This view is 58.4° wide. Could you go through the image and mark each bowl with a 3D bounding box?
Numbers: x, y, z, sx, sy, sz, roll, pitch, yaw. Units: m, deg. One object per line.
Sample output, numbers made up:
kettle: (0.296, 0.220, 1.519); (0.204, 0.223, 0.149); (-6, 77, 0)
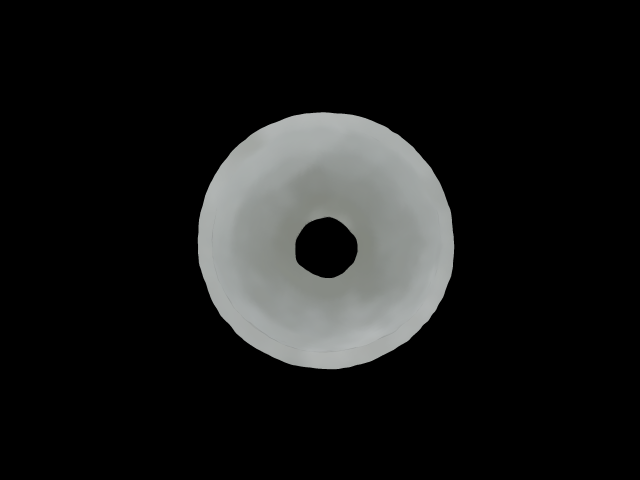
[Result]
bowl: (0.004, 0.001, 0.400); (0.167, 0.074, 0.167); (0, 86, 0)
